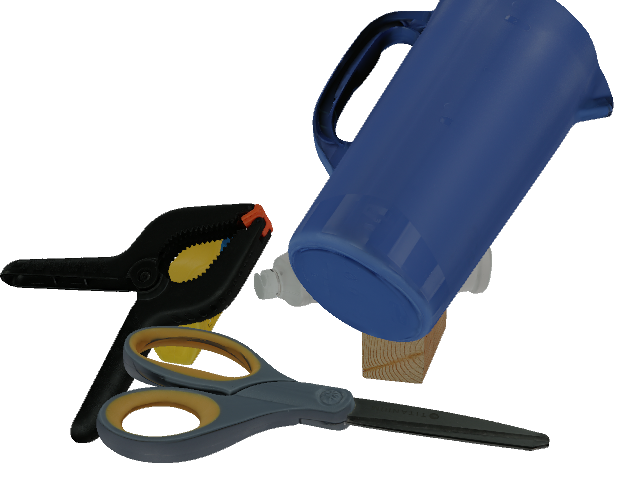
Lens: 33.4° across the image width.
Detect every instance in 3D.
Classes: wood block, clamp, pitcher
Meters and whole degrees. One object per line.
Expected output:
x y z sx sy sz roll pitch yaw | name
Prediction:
0.129 0.128 1.601 0.091 0.090 0.205 4 19 15 | wood block
-0.136 0.030 0.805 0.210 0.165 0.036 -37 -28 -6 | clamp
0.073 -0.058 0.732 0.145 0.242 0.149 46 -27 -22 | pitcher

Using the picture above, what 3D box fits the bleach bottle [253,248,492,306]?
0.053 0.032 1.156 0.250 0.068 0.103 -10 31 -21 | bleach bottle

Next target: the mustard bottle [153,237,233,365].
-0.116 0.036 1.088 0.058 0.096 0.191 6 31 14 | mustard bottle

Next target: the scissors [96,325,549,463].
-0.011 0.082 0.468 0.202 0.016 0.096 16 33 23 | scissors
